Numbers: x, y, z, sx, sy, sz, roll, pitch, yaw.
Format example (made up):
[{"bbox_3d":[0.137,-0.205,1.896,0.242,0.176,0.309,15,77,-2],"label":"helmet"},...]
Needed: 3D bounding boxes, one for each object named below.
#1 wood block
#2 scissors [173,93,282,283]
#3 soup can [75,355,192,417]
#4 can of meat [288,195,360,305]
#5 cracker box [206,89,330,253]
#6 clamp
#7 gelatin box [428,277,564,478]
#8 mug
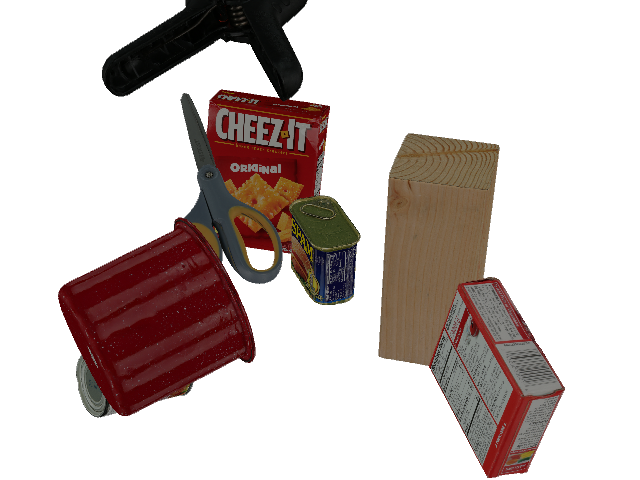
[{"bbox_3d":[0.111,0.013,1.021,0.091,0.206,0.090,9,34,12],"label":"wood block"},{"bbox_3d":[-0.101,-0.036,0.841,0.096,0.202,0.016,-26,-32,-18],"label":"scissors"},{"bbox_3d":[-0.192,0.138,1.100,0.102,0.068,0.069,-11,7,-38],"label":"soup can"},{"bbox_3d":[0.003,0.012,1.203,0.057,0.084,0.102,-11,37,-18],"label":"can of meat"},{"bbox_3d":[-0.082,-0.095,1.528,0.164,0.214,0.072,9,22,7],"label":"cracker box"},{"bbox_3d":[-0.044,-0.137,0.654,0.120,0.039,0.171,15,49,18],"label":"clamp"},{"bbox_3d":[0.099,0.077,0.609,0.030,0.073,0.089,-6,43,-19],"label":"gelatin box"},{"bbox_3d":[-0.098,0.047,0.613,0.081,0.093,0.117,-27,5,-19],"label":"mug"}]
